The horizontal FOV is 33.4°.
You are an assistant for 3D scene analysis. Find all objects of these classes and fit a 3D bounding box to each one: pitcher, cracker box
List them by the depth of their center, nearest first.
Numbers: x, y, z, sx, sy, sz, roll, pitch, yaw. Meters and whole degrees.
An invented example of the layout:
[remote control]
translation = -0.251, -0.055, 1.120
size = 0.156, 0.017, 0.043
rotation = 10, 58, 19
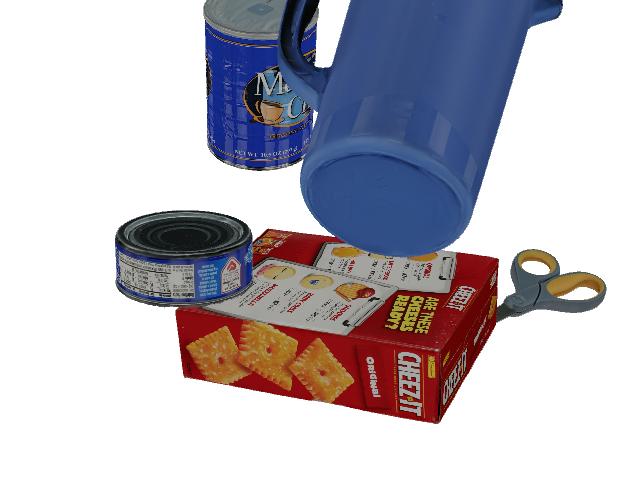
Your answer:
[pitcher]
translation = 0.057, -0.113, 0.715
size = 0.149, 0.242, 0.145
rotation = -20, -52, 40
[cracker box]
translation = 0.018, 0.062, 0.852
size = 0.214, 0.072, 0.164
rotation = 8, 26, 23

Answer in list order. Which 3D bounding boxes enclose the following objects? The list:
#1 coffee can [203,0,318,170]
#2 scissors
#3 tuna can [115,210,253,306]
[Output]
[coffee can]
translation = -0.055, -0.151, 0.987
size = 0.103, 0.140, 0.103
rotation = 2, 37, -2
[scissors]
translation = 0.166, 0.045, 0.947
size = 0.201, 0.016, 0.096
rotation = -7, 36, -30
[tuna can]
translation = -0.084, 0.009, 0.661
size = 0.086, 0.034, 0.086
rotation = 1, 20, -1
